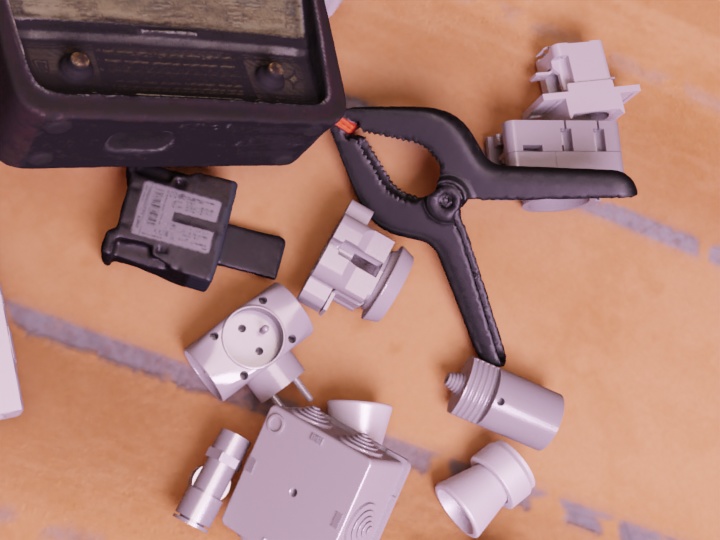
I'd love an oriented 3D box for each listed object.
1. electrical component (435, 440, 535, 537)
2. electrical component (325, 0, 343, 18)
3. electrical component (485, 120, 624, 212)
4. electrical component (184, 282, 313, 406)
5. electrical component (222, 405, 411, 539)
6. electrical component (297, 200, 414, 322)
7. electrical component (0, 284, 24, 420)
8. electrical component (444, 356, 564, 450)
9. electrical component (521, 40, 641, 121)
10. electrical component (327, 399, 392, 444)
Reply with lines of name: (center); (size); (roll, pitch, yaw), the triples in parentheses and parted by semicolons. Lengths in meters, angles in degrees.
electrical component: (0.086, 0.149, 0.739); (0.055, 0.045, 0.045); (-34, 89, -18)
electrical component: (-0.020, -0.241, 0.782); (0.062, 0.061, 0.096); (34, 65, -6)
electrical component: (0.144, -0.076, 0.795); (0.089, 0.050, 0.055); (-2, 79, -15)
electrical component: (-0.063, 0.062, 0.718); (0.077, 0.044, 0.079); (-37, 90, -18)
electrical component: (-0.029, 0.140, 0.675); (0.100, 0.048, 0.099); (24, 91, 33)
electrical component: (0.000, 0.000, 0.740); (0.057, 0.058, 0.078); (29, 74, -4)
electrical component: (-0.278, 0.008, 0.664); (0.105, 0.060, 0.186); (-11, 82, -16)
electrical component: (0.097, 0.091, 0.754); (0.081, 0.043, 0.043); (24, 74, -9)
electrical component: (0.165, -0.139, 0.817); (0.081, 0.042, 0.063); (-8, 80, -16)
electrical component: (-0.002, 0.117, 0.723); (0.045, 0.045, 0.055); (7, 78, -13)
